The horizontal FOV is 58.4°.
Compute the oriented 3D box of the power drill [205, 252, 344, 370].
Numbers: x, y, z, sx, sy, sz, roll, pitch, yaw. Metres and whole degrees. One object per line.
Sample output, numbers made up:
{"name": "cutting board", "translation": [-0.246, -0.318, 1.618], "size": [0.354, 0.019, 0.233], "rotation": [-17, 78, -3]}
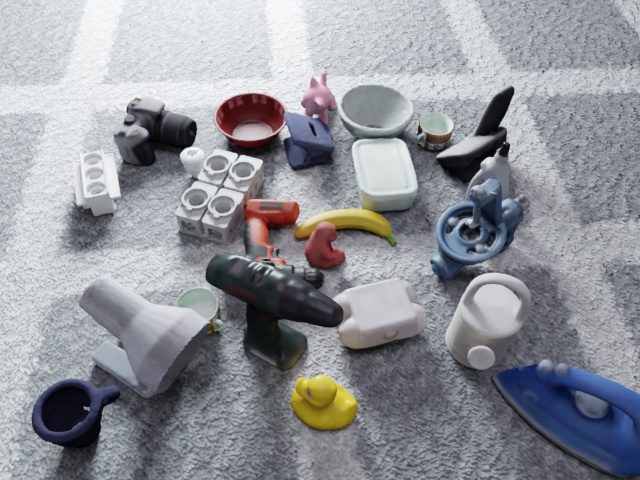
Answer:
{"name": "power drill", "translation": [-0.068, 0.112, 0.877], "size": [0.229, 0.208, 0.076], "rotation": [26, 56, 17]}

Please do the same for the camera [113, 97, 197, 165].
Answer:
{"name": "camera", "translation": [-0.339, -0.234, 1.201], "size": [0.136, 0.101, 0.143], "rotation": [14, 53, 8]}

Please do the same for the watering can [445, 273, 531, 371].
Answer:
{"name": "watering can", "translation": [0.265, 0.123, 0.892], "size": [0.101, 0.194, 0.173], "rotation": [0, 52, -2]}

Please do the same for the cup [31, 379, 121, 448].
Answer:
{"name": "cup", "translation": [-0.340, 0.254, 0.828], "size": [0.118, 0.095, 0.091], "rotation": [-22, 56, -18]}

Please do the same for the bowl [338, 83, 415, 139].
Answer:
{"name": "bowl", "translation": [0.120, -0.267, 1.262], "size": [0.167, 0.075, 0.167], "rotation": [1, 52, -1]}

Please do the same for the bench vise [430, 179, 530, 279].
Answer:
{"name": "bench vise", "translation": [0.286, -0.048, 1.008], "size": [0.121, 0.220, 0.208], "rotation": [32, 58, 21]}

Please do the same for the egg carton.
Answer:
{"name": "egg carton", "translation": [0.098, 0.125, 0.962], "size": [0.150, 0.069, 0.107], "rotation": [-13, 54, -12]}

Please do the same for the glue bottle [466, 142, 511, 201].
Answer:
{"name": "glue bottle", "translation": [0.333, -0.123, 1.097], "size": [0.078, 0.173, 0.037], "rotation": [37, 60, 24]}

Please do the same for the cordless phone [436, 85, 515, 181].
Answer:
{"name": "cordless phone", "translation": [0.323, -0.226, 1.169], "size": [0.148, 0.185, 0.094], "rotation": [-35, 61, -25]}

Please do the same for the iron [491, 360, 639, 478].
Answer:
{"name": "iron", "translation": [0.391, 0.237, 0.842], "size": [0.257, 0.141, 0.119], "rotation": [25, 56, 16]}

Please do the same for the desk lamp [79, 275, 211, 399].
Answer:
{"name": "desk lamp", "translation": [-0.259, 0.149, 0.838], "size": [0.202, 0.214, 0.118], "rotation": [26, 56, 17]}

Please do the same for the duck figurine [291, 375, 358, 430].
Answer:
{"name": "duck figurine", "translation": [0.007, 0.237, 0.862], "size": [0.104, 0.086, 0.077], "rotation": [15, 53, 10]}

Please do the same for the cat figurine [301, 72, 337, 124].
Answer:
{"name": "cat figurine", "translation": [-0.004, -0.318, 1.269], "size": [0.067, 0.118, 0.128], "rotation": [12, 53, 8]}

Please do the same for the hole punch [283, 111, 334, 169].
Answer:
{"name": "hole punch", "translation": [-0.024, -0.219, 1.208], "size": [0.101, 0.091, 0.108], "rotation": [-12, 54, -11]}

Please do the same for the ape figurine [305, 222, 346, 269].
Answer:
{"name": "ape figurine", "translation": [0.010, 0.004, 1.038], "size": [0.076, 0.092, 0.077], "rotation": [-10, 53, -10]}
